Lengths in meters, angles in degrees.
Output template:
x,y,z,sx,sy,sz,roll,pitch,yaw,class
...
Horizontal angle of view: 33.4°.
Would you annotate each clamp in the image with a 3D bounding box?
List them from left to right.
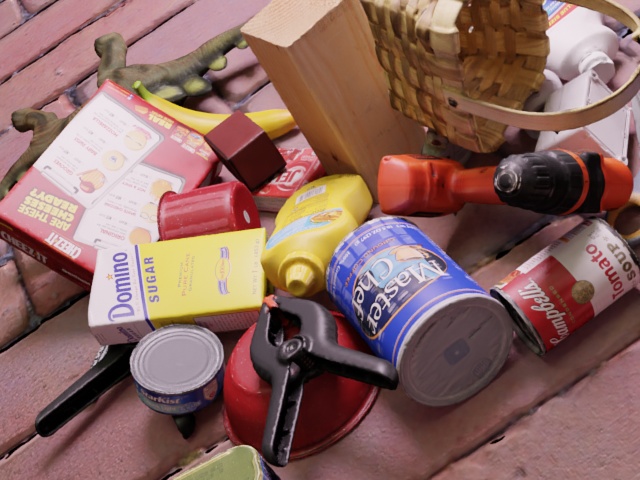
x,y,z,sx,sy,sz,roll,pitch,yaw,class
-0.185,0.114,1.054,0.165,0.036,0.210,-7,43,13,clamp
-0.005,0.095,0.864,0.120,0.039,0.171,-25,39,6,clamp

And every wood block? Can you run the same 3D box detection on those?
x,y,z,sx,sy,sz,roll,pitch,yaw,class
0.020,-0.148,1.063,0.090,0.206,0.091,-43,39,-13,wood block

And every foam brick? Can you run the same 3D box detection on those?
x,y,z,sx,sy,sz,roll,pitch,yaw,class
-0.081,-0.097,1.156,0.051,0.053,0.078,-40,36,-5,foam brick

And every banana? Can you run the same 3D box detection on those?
x,y,z,sx,sy,sz,roll,pitch,yaw,class
-0.123,-0.138,1.250,0.198,0.070,0.037,9,61,0,banana

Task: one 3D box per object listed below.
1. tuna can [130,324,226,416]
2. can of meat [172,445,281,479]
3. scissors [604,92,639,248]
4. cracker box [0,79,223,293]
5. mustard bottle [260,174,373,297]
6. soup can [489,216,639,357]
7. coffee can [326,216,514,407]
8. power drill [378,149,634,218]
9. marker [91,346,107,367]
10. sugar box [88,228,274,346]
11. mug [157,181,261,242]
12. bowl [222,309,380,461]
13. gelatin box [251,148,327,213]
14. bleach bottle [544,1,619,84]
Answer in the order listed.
x,y,z,sx,sy,sz,roll,pitch,yaw,class
-0.129,0.119,0.980,0.086,0.034,0.086,-2,41,2,tuna can
-0.071,0.216,0.833,0.102,0.084,0.057,-29,38,5,can of meat
0.277,-0.060,0.943,0.096,0.016,0.202,-26,38,8,scissors
-0.229,-0.053,1.185,0.164,0.072,0.213,30,62,5,cracker box
-0.006,0.002,0.993,0.096,0.058,0.191,-21,19,17,mustard bottle
0.197,0.037,0.852,0.102,0.068,0.069,-36,38,-4,soup can
0.079,0.056,0.885,0.103,0.102,0.140,-36,38,-4,coffee can
0.143,-0.046,0.891,0.188,0.184,0.057,3,92,41,power drill
-0.217,0.113,1.101,0.020,0.020,0.121,-6,45,30,marker
-0.134,0.045,1.036,0.176,0.048,0.093,-7,54,9,sugar box
-0.111,-0.003,1.107,0.082,0.093,0.117,-12,73,17,mug
-0.026,0.112,0.939,0.162,0.055,0.162,-19,40,17,bowl
-0.040,-0.066,1.160,0.089,0.030,0.073,6,52,40,gelatin box
0.254,-0.242,1.121,0.102,0.068,0.251,-27,41,8,bleach bottle
